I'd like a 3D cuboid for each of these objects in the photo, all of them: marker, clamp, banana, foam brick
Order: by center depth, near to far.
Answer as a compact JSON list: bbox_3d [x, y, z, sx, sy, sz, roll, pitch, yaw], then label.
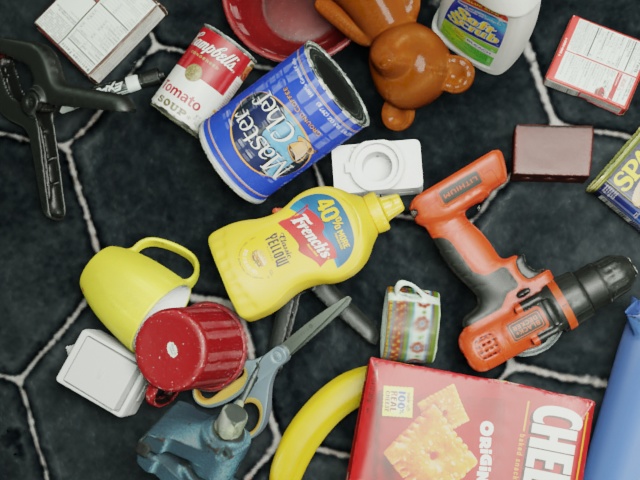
[{"bbox_3d":[0.233,-0.086,1.080,0.078,0.053,0.051,2,84,7],"label":"foam brick"},{"bbox_3d":[0.012,0.186,1.082,0.198,0.037,0.069,-38,81,1],"label":"banana"},{"bbox_3d":[-0.007,0.047,1.098,0.120,0.039,0.171,-9,87,5],"label":"clamp"},{"bbox_3d":[-0.295,-0.134,1.131,0.210,0.036,0.165,43,113,24],"label":"clamp"},{"bbox_3d":[-0.225,-0.162,1.152,0.121,0.020,0.020,-16,83,4],"label":"marker"}]

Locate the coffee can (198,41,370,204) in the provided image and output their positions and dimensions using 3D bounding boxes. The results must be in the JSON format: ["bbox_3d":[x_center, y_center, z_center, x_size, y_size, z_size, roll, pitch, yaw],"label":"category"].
[{"bbox_3d":[-0.036,-0.116,1.067,0.140,0.102,0.103,-35,82,19],"label":"coffee can"}]

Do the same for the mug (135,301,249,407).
[{"bbox_3d":[-0.137,0.117,1.062,0.093,0.081,0.117,39,102,19],"label":"mug"}]

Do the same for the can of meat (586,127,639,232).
[{"bbox_3d":[0.332,-0.062,1.066,0.084,0.057,0.102,41,90,5],"label":"can of meat"}]

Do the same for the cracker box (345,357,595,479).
[{"bbox_3d":[0.136,0.210,1.004,0.214,0.072,0.164,11,83,5],"label":"cracker box"}]

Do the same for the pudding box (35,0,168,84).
[{"bbox_3d":[-0.236,-0.239,1.152,0.113,0.039,0.090,-45,82,2],"label":"pudding box"}]

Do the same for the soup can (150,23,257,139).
[{"bbox_3d":[-0.123,-0.165,1.117,0.068,0.068,0.102,35,90,8],"label":"soup can"}]

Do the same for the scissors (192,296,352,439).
[{"bbox_3d":[-0.039,0.137,1.076,0.202,0.016,0.096,-24,84,21],"label":"scissors"}]

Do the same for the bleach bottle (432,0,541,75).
[{"bbox_3d":[0.157,-0.230,1.001,0.102,0.251,0.068,38,89,8],"label":"bleach bottle"}]

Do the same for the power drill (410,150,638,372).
[{"bbox_3d":[0.187,0.010,1.032,0.184,0.057,0.188,-30,84,3],"label":"power drill"}]

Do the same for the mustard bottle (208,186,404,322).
[{"bbox_3d":[-0.007,0.001,1.055,0.191,0.058,0.096,-24,75,2],"label":"mustard bottle"}]

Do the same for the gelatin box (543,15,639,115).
[{"bbox_3d":[0.285,-0.179,1.095,0.089,0.030,0.073,23,86,7],"label":"gelatin box"}]

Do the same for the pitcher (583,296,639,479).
[{"bbox_3d":[0.333,0.186,1.012,0.149,0.144,0.243,19,90,20],"label":"pitcher"}]

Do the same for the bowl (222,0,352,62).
[{"bbox_3d":[-0.020,-0.257,1.121,0.162,0.055,0.162,-1,84,5],"label":"bowl"}]

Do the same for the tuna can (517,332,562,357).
[{"bbox_3d":[0.202,0.075,1.075,0.086,0.033,0.086,-1,84,6],"label":"tuna can"}]
